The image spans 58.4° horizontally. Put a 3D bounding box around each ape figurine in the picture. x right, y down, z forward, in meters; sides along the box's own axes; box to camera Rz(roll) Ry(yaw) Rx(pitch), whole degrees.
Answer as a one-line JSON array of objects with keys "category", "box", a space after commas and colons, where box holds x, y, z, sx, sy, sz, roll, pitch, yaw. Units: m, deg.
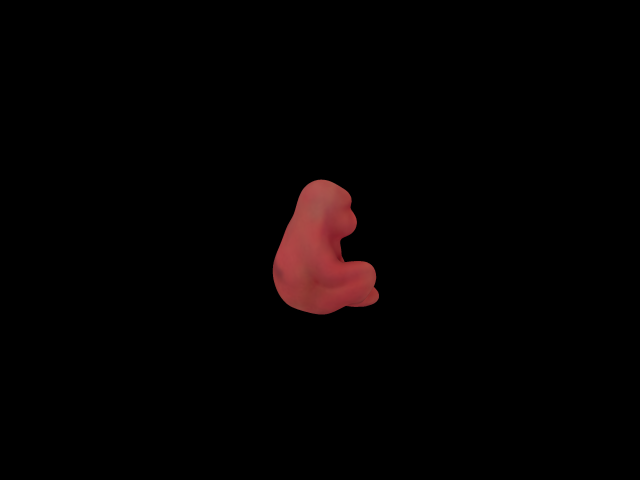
[{"category": "ape figurine", "box": [0.004, 0.001, 0.400, 0.076, 0.092, 0.077, -5, 35, -7]}]
